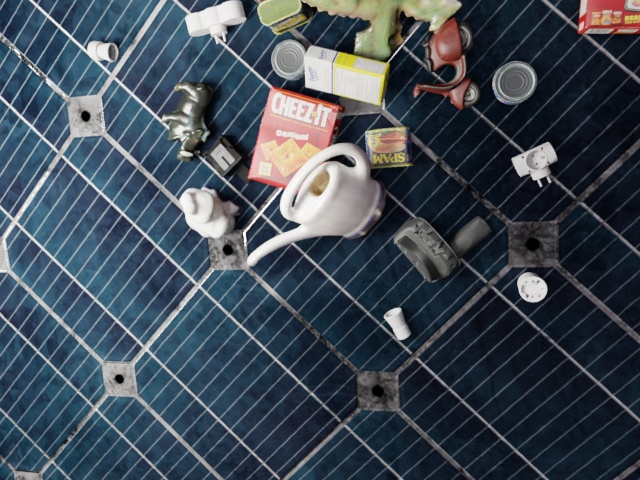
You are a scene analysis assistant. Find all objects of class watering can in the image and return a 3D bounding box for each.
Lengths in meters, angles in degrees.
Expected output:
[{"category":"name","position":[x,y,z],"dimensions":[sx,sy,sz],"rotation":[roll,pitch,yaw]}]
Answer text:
[{"category":"watering can","position":[0.003,-0.056,1.110],"dimensions":[0.223,0.106,0.342],"rotation":[18,120,-36]}]

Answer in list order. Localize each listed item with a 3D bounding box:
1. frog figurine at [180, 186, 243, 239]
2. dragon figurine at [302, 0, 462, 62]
[{"category":"frog figurine","position":[-0.268,-0.059,1.187],"dimensions":[0.121,0.161,0.137],"rotation":[-43,89,18]},{"category":"dragon figurine","position":[0.078,-0.462,1.052],"dimensions":[0.410,0.125,0.238],"rotation":[-11,117,6]}]
